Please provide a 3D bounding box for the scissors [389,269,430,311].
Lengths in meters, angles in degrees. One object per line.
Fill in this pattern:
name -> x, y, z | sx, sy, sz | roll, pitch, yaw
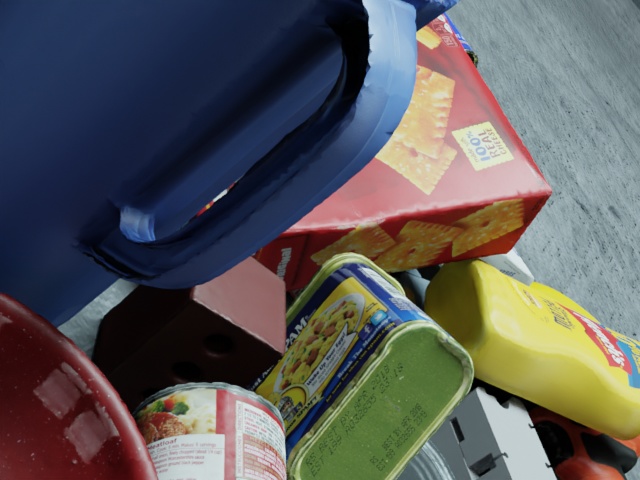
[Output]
scissors -> 0.063, 0.019, 0.711 | 0.201, 0.016, 0.096 | -5, 80, -65

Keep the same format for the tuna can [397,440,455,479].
tuna can -> 0.036, 0.133, 0.557 | 0.086, 0.034, 0.086 | 35, 31, -25

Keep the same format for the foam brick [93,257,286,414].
foam brick -> -0.059, 0.043, 0.483 | 0.053, 0.078, 0.051 | 35, 29, -25

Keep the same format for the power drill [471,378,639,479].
power drill -> 0.158, 0.149, 0.688 | 0.184, 0.057, 0.187 | 29, 35, -24

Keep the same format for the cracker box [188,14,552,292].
cracker box -> 0.002, -0.060, 0.616 | 0.213, 0.072, 0.164 | -8, 57, -27

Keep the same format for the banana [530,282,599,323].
banana -> 0.192, 0.077, 0.857 | 0.197, 0.037, 0.069 | 26, 65, -33

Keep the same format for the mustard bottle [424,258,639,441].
mustard bottle -> 0.159, 0.077, 0.669 | 0.191, 0.058, 0.096 | 26, 19, -20

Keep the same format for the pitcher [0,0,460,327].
pitcher -> -0.070, -0.058, 0.413 | 0.145, 0.243, 0.149 | 45, 28, -8

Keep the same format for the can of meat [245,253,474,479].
can of meat -> 0.014, 0.067, 0.502 | 0.057, 0.102, 0.084 | 38, 2, -28

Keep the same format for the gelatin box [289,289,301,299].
gelatin box -> -0.004, 0.001, 0.667 | 0.073, 0.030, 0.089 | 54, 27, 4

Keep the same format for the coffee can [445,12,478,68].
coffee can -> 0.052, -0.178, 0.894 | 0.102, 0.103, 0.140 | -4, 58, -57

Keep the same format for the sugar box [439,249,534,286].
sugar box -> 0.089, -0.036, 0.801 | 0.093, 0.048, 0.176 | 30, 23, -54

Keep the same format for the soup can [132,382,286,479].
soup can -> -0.046, 0.116, 0.420 | 0.068, 0.069, 0.102 | 33, 32, -29

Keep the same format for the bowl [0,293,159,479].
bowl -> -0.129, 0.087, 0.348 | 0.162, 0.055, 0.162 | 35, 31, -25
